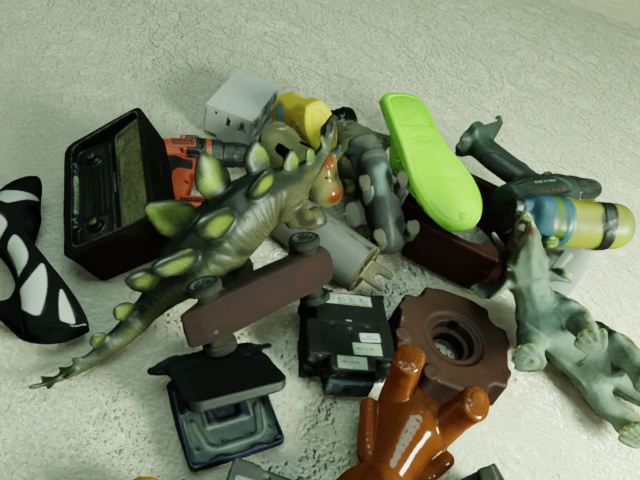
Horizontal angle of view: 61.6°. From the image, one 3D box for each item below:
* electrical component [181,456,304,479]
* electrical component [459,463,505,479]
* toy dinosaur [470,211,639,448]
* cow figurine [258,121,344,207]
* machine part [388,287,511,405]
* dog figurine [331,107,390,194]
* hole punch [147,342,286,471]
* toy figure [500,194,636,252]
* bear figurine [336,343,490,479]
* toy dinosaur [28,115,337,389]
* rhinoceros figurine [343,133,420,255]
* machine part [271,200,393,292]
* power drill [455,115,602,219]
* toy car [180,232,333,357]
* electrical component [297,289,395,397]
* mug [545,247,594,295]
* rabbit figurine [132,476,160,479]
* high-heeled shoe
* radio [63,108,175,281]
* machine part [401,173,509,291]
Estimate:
[{"bbox_3d":[-0.082,0.255,0.522,0.119,0.047,0.075,21,42,0],"label":"electrical component"},{"bbox_3d":[0.176,0.270,0.566,0.078,0.102,0.045,-24,50,-6],"label":"electrical component"},{"bbox_3d":[0.354,0.140,0.728,0.404,0.131,0.192,43,24,-13],"label":"toy dinosaur"},{"bbox_3d":[-0.029,-0.121,0.861,0.085,0.127,0.195,-24,54,-27],"label":"cow figurine"},{"bbox_3d":[0.170,0.143,0.718,0.179,0.056,0.179,11,43,-10],"label":"machine part"},{"bbox_3d":[0.045,-0.159,0.967,0.191,0.121,0.172,28,38,30],"label":"dog figurine"},{"bbox_3d":[-0.103,0.174,0.583,0.142,0.092,0.116,-10,21,-25],"label":"hole punch"},{"bbox_3d":[0.360,-0.023,0.779,0.180,0.082,0.089,8,12,-7],"label":"toy figure"},{"bbox_3d":[0.075,0.224,0.553,0.120,0.131,0.196,34,39,15],"label":"bear figurine"},{"bbox_3d":[-0.129,0.007,0.650,0.105,0.198,0.471,32,75,29],"label":"toy dinosaur"},{"bbox_3d":[0.091,-0.072,0.820,0.073,0.112,0.190,-16,84,-2],"label":"rhinoceros figurine"},{"bbox_3d":[-0.002,-0.002,0.791,0.243,0.079,0.079,35,45,16],"label":"machine part"},{"bbox_3d":[0.345,-0.119,0.916,0.232,0.086,0.207,-18,62,-33],"label":"power drill"},{"bbox_3d":[-0.069,0.060,0.626,0.202,0.089,0.053,-25,28,-29],"label":"toy car"},{"bbox_3d":[0.030,0.130,0.681,0.115,0.058,0.134,7,44,-9],"label":"electrical component"},{"bbox_3d":[0.389,0.030,0.864,0.081,0.107,0.109,40,38,27],"label":"mug"},{"bbox_3d":[-0.161,0.271,0.435,0.162,0.121,0.173,28,25,5],"label":"rabbit figurine"},{"bbox_3d":[-0.333,0.013,0.661,0.145,0.086,0.249,11,48,-13],"label":"high-heeled shoe"},{"bbox_3d":[-0.271,-0.064,0.724,0.131,0.073,0.230,-25,50,5],"label":"radio"},{"bbox_3d":[0.233,-0.024,0.889,0.201,0.087,0.201,27,42,8],"label":"machine part"}]
